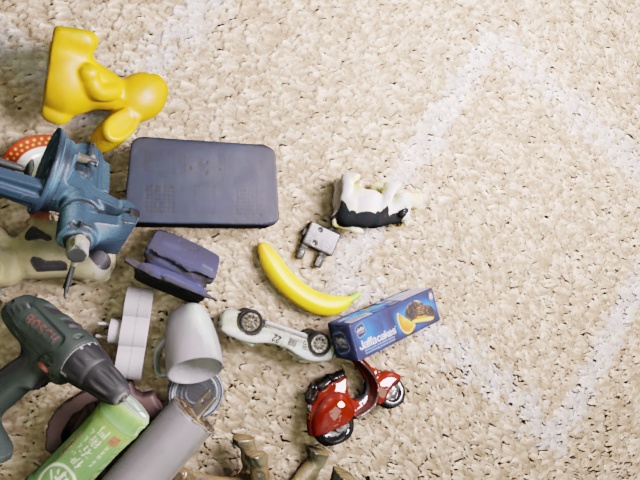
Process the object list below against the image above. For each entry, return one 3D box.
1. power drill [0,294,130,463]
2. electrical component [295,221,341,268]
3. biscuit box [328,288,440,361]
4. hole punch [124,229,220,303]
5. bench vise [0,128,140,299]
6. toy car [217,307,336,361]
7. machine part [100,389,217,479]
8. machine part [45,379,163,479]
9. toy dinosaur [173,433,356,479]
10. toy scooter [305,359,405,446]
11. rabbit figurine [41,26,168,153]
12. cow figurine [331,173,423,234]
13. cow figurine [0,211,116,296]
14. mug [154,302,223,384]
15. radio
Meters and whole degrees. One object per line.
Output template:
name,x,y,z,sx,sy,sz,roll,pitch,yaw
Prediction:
power drill,-0.389,0.200,0.728,0.232,0.086,0.207,41,93,22
electrical component,-0.002,-0.003,0.912,0.063,0.021,0.094,26,82,-13
biscuit box,0.109,0.135,0.886,0.202,0.059,0.062,-17,94,-37
hole punch,-0.211,0.036,0.809,0.142,0.116,0.092,29,73,-14
bench vise,-0.360,-0.066,0.680,0.240,0.129,0.224,21,43,-35
toy car,-0.066,0.154,0.863,0.202,0.073,0.056,21,80,-14
machine part,-0.234,0.308,0.751,0.079,0.079,0.243,43,79,-11
machine part,-0.311,0.295,0.800,0.179,0.056,0.179,1,88,-15
toy dinosaur,-0.031,0.437,0.856,0.471,0.105,0.198,23,89,-18
toy scooter,0.046,0.244,0.893,0.184,0.075,0.135,-25,95,-18
rabbit figurine,-0.308,-0.215,0.787,0.173,0.122,0.162,3,81,-35
cow figurine,0.100,-0.053,0.915,0.167,0.068,0.098,10,82,-21
cow figurine,-0.392,0.023,0.759,0.195,0.085,0.127,8,66,-17
mug,-0.203,0.157,0.815,0.109,0.107,0.080,-28,141,17
radio,-0.182,-0.085,0.839,0.230,0.073,0.131,1,87,-17
